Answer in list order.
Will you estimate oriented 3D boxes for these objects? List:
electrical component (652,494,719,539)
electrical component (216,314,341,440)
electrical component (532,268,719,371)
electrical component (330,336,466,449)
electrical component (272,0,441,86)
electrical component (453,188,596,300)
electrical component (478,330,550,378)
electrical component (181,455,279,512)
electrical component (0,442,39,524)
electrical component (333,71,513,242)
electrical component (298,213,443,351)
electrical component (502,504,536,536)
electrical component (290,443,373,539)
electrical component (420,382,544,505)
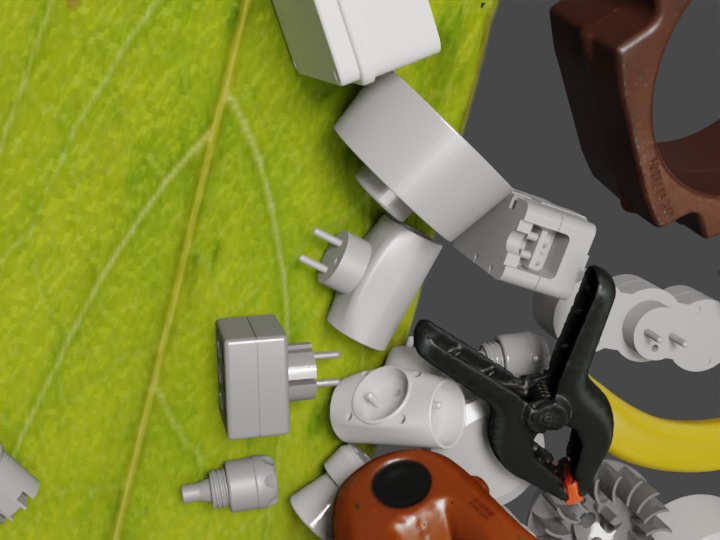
[{"bbox_3d":[0.259,0.229,0.798,0.108,0.060,0.108,-4,106,-13],"label":"electrical component"},{"bbox_3d":[-0.050,0.065,0.682,0.077,0.047,0.065,-4,106,-13],"label":"electrical component"},{"bbox_3d":[0.192,0.037,0.721,0.138,0.073,0.052,10,102,-17],"label":"electrical component"},{"bbox_3d":[0.030,0.076,0.696,0.044,0.077,0.079,51,49,-39],"label":"electrical component"},{"bbox_3d":[-0.009,-0.149,0.599,0.057,0.113,0.078,-23,109,-10],"label":"electrical component"},{"bbox_3d":[0.105,-0.020,0.675,0.056,0.089,0.050,17,101,-18],"label":"electrical component"},{"bbox_3d":[0.095,0.060,0.724,0.061,0.035,0.035,-6,106,-9],"label":"electrical component"},{"bbox_3d":[-0.085,0.141,0.701,0.061,0.035,0.035,-8,107,-10],"label":"electrical component"},{"bbox_3d":[-0.226,0.128,0.659,0.040,0.040,0.046,-42,117,0],"label":"electrical component"},{"bbox_3d":[0.031,-0.063,0.638,0.108,0.108,0.060,42,98,-21],"label":"electrical component"},{"bbox_3d":[0.000,0.000,0.678,0.079,0.044,0.077,26,97,-19],"label":"electrical component"},{"bbox_3d":[0.100,0.189,0.755,0.040,0.046,0.040,-4,106,-13],"label":"electrical component"},{"bbox_3d":[-0.012,0.148,0.715,0.055,0.045,0.045,-45,111,1],"label":"electrical component"},{"bbox_3d":[0.079,0.116,0.726,0.080,0.051,0.080,-4,106,-13],"label":"electrical component"}]
